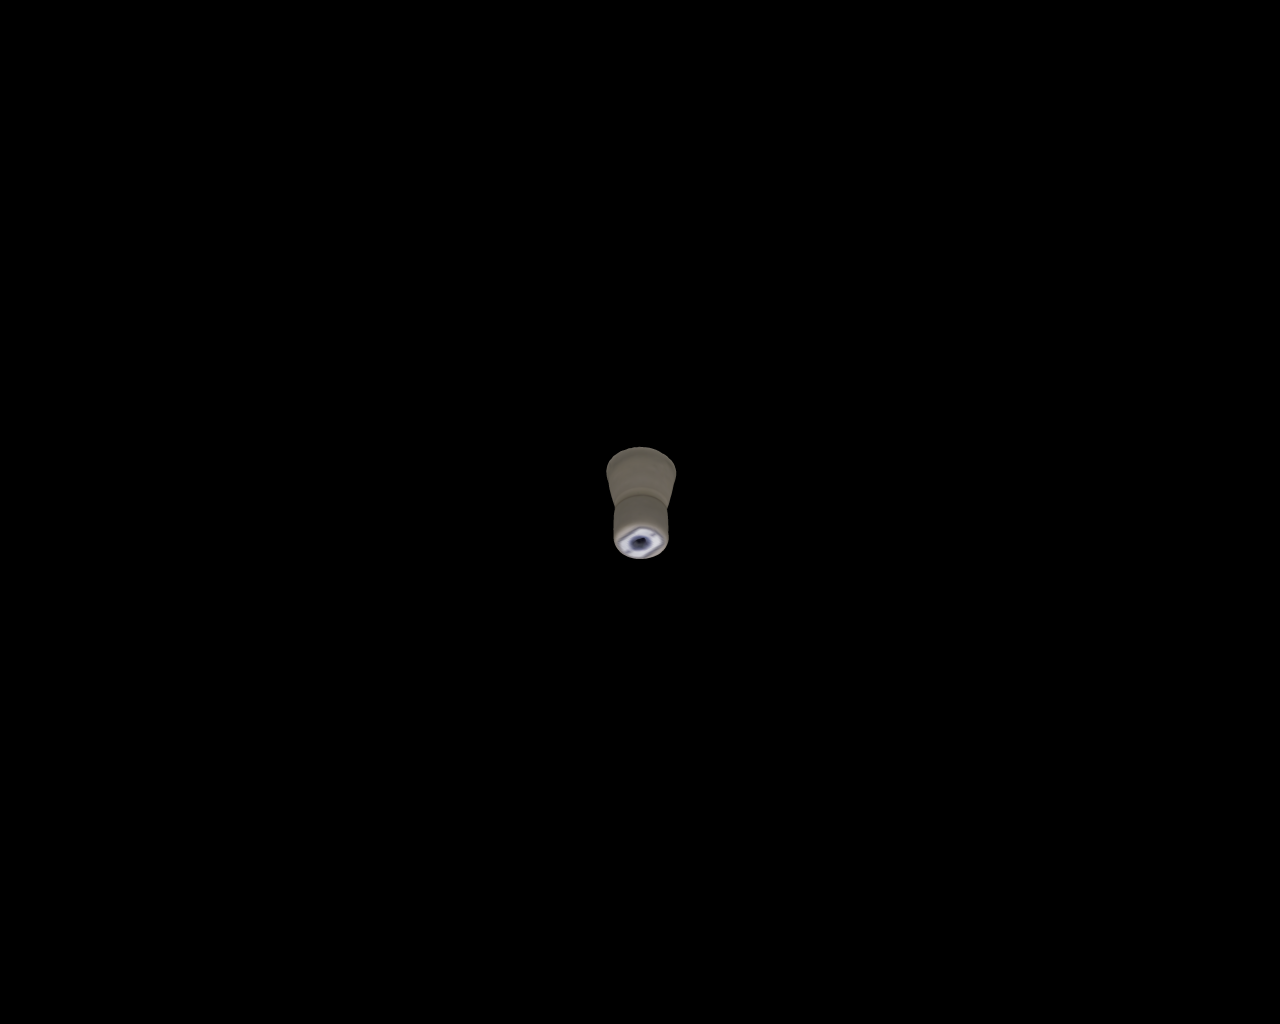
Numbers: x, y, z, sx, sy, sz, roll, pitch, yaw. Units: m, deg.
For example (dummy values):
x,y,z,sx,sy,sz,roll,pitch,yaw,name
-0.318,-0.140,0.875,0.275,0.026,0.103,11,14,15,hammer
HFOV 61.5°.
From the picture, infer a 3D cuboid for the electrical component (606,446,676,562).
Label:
x,y,z,sx,sy,sz,roll,pitch,yaw,name
0.001,-0.003,0.650,0.044,0.065,0.044,0,-45,0,electrical component
